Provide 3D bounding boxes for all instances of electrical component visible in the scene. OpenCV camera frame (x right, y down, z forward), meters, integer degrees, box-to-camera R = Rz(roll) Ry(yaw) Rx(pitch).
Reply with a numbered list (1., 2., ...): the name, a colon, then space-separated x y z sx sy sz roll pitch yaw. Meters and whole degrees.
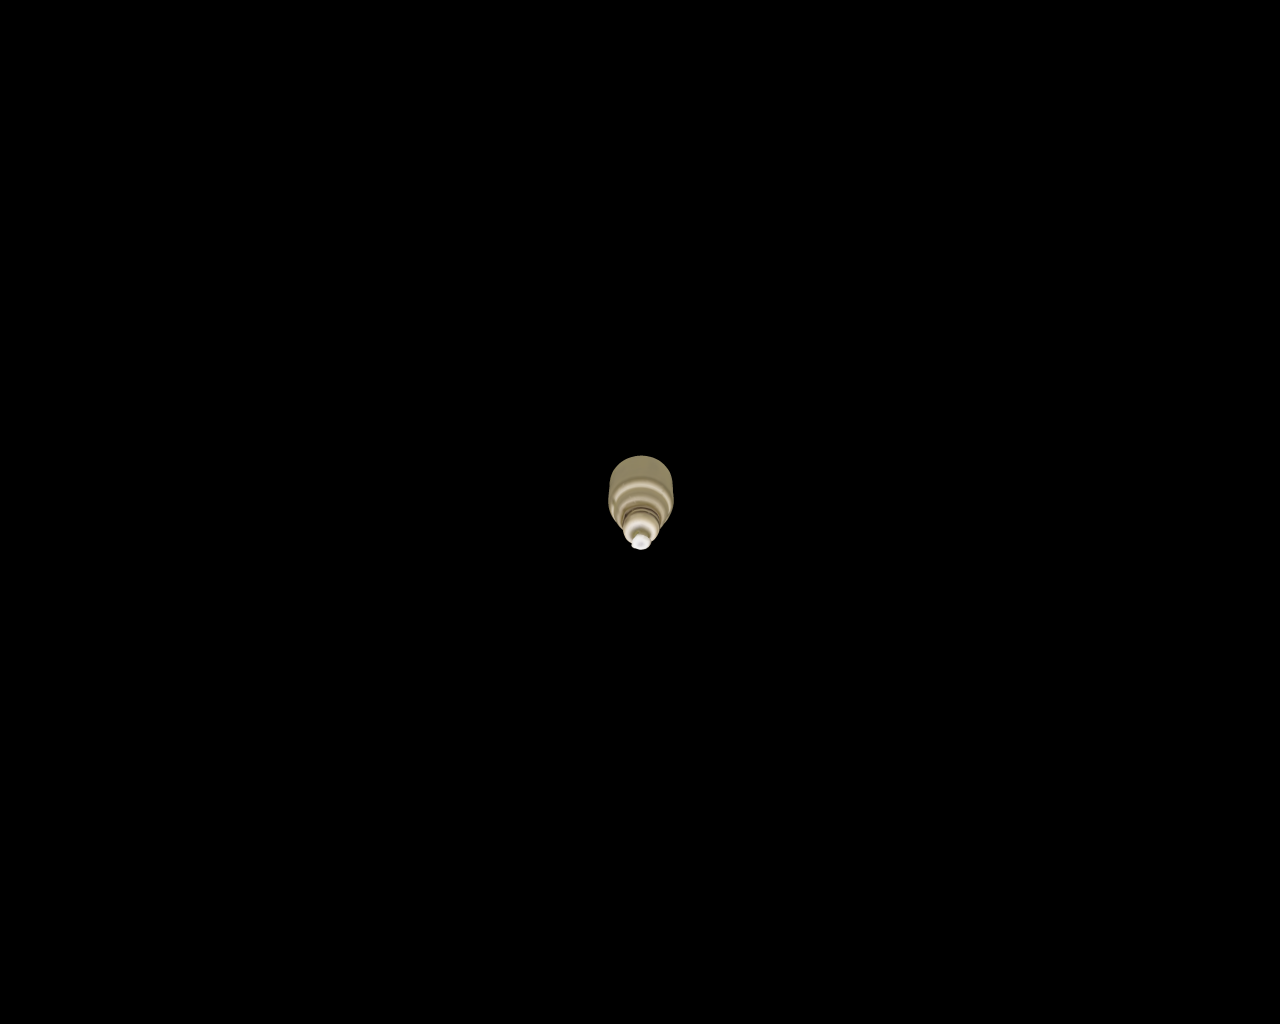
1. electrical component: 0.001 -0.003 0.650 0.040 0.040 0.078 0 32 0
